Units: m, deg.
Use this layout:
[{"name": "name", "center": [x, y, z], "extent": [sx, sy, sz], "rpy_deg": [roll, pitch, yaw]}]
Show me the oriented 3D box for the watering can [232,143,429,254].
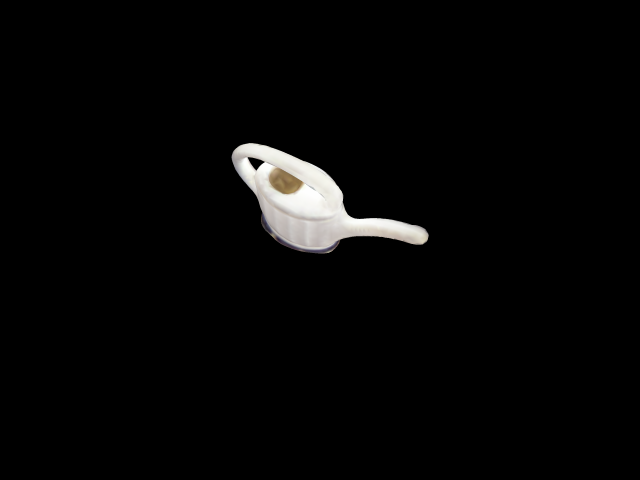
[{"name": "watering can", "center": [0.003, -0.043, 0.850], "extent": [0.349, 0.105, 0.220], "rpy_deg": [29, -22, 14]}]
